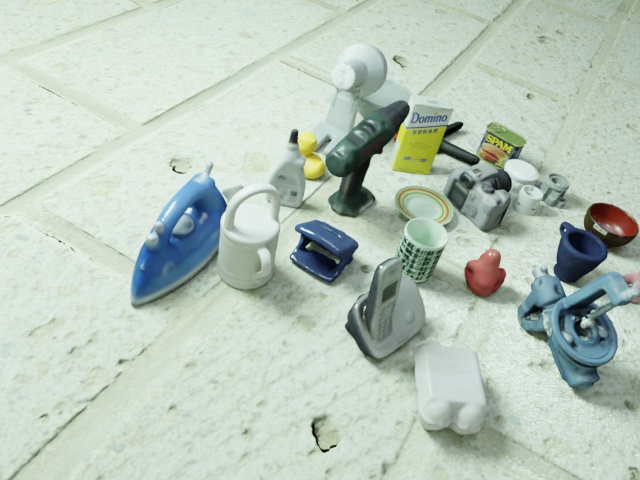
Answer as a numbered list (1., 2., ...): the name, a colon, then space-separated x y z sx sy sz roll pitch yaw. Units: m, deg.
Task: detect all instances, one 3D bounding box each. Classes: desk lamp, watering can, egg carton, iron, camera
1. desk lamp: 0.062 -0.325 1.309 0.117 0.213 0.203 24 44 10
2. watering can: -0.121 -0.021 0.956 0.172 0.194 0.101 37 48 23
3. egg carton: 0.196 0.224 0.879 0.107 0.069 0.150 8 43 -6
4. iron: -0.240 -0.019 0.961 0.118 0.141 0.258 21 43 7
5. camera: 0.368 -0.111 1.252 0.137 0.101 0.142 -17 52 -30

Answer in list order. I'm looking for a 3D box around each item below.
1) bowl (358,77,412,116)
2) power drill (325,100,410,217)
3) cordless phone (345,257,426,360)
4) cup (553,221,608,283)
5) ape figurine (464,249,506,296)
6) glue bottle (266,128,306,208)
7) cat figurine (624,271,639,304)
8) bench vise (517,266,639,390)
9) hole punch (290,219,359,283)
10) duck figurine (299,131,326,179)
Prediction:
1. bowl: 0.150 -0.348 1.458 0.167 0.075 0.167 8 43 -7
2. power drill: 0.088 -0.158 1.145 0.075 0.208 0.230 33 46 20
3. cordless phone: 0.120 0.090 0.913 0.094 0.185 0.148 39 48 25
4. cup: 0.501 0.029 1.146 0.092 0.095 0.117 -5 46 -19
5. ape figurine: 0.313 0.054 1.071 0.077 0.092 0.076 27 44 14
6. glue bottle: -0.059 -0.142 1.114 0.078 0.173 0.037 13 43 -1
7. cat figurine: 0.677 0.061 1.144 0.128 0.118 0.067 -7 47 -22
8. bench vise: 0.416 0.111 0.945 0.122 0.220 0.207 -19 52 -30
9. hole punch: 0.010 0.004 1.042 0.108 0.091 0.101 30 45 16
10. duck figurine: -0.028 -0.190 1.237 0.104 0.086 0.078 38 48 23
